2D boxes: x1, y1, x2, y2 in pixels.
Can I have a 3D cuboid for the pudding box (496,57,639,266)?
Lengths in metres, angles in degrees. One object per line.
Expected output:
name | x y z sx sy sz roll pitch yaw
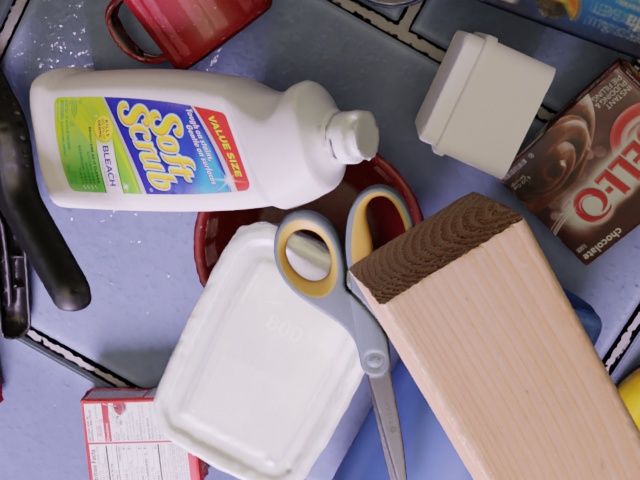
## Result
pudding box | 0.190 -0.051 0.714 0.090 0.039 0.114 44 121 -3

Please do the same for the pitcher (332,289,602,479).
pitcher | 0.102 0.138 0.740 0.145 0.149 0.243 28 100 16

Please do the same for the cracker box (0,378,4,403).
cracker box | -0.337 0.034 0.787 0.164 0.072 0.214 -5 100 7

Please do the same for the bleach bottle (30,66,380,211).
bleach bottle | -0.076 -0.070 0.684 0.251 0.067 0.102 1 103 35

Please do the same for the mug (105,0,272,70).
mug | -0.095 -0.162 0.717 0.117 0.093 0.081 -31 101 26

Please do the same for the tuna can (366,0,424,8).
tuna can | 0.050 -0.200 0.717 0.086 0.033 0.086 1 101 6

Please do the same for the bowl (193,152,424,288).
bowl | -0.005 0.001 0.752 0.162 0.055 0.162 1 101 6

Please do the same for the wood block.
wood block | 0.112 0.086 0.618 0.091 0.090 0.206 -32 105 -3

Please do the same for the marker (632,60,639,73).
marker | 0.231 -0.129 0.718 0.020 0.020 0.121 38 103 -2

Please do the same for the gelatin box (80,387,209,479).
gelatin box | -0.133 0.149 0.809 0.089 0.030 0.073 -3 102 7

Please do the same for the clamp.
clamp | -0.224 -0.029 0.757 0.036 0.165 0.210 -14 79 -33

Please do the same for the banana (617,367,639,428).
banana | 0.217 0.180 0.775 0.069 0.037 0.198 -3 103 -11

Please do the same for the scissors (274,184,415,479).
scissors | 0.015 0.064 0.660 0.096 0.016 0.202 5 100 6
